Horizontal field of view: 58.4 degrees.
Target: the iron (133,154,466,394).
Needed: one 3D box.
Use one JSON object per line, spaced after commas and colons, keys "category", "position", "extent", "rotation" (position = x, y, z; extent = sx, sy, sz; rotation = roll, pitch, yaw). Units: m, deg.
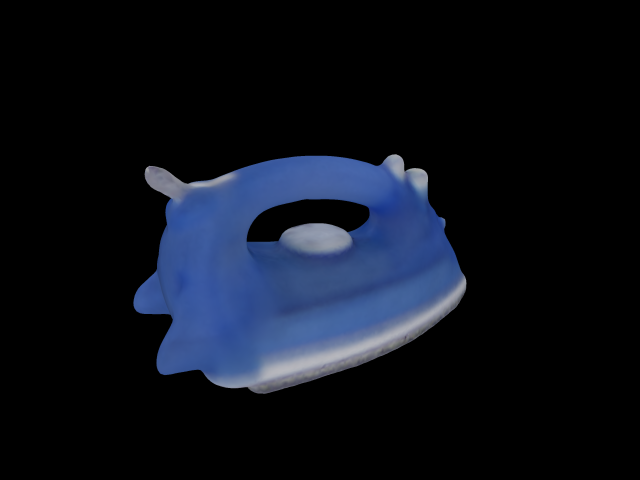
{"category": "iron", "position": [0.004, 0.001, 0.400], "extent": [0.259, 0.141, 0.118], "rotation": [-12, 27, -24]}
